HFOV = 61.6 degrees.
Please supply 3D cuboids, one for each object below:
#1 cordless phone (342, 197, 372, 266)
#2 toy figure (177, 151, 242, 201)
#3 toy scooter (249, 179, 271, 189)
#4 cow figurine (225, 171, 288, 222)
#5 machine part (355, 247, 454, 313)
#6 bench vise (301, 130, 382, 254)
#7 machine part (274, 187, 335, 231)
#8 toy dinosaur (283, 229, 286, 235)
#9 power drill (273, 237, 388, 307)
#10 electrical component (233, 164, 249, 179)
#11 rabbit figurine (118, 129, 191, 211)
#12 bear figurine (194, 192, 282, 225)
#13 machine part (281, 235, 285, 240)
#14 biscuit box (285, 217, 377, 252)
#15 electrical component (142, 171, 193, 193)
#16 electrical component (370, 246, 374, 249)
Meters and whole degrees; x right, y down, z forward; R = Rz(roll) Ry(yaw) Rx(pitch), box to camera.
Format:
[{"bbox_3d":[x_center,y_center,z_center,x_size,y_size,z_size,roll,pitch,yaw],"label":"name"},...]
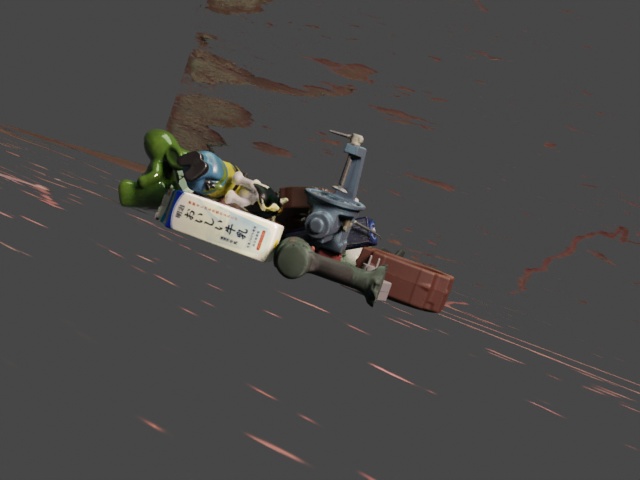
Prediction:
[{"bbox_3d":[0.082,-0.011,1.324,0.146,0.184,0.089,18,-1,-20],"label":"cordless phone"},{"bbox_3d":[-0.206,-0.122,1.027,0.089,0.082,0.180,-3,-8,5],"label":"toy figure"},{"bbox_3d":[-0.210,-0.121,1.316,0.135,0.075,0.184,18,18,11],"label":"toy scooter"},{"bbox_3d":[-0.109,-0.075,1.062,0.098,0.068,0.167,25,2,20],"label":"cow figurine"},{"bbox_3d":[0.181,0.086,1.164,0.201,0.087,0.201,20,2,16],"label":"machine part"},{"bbox_3d":[0.046,-0.088,1.055,0.129,0.240,0.223,23,13,26],"label":"bench vise"},{"bbox_3d":[-0.034,-0.066,1.231,0.179,0.056,0.179,2,-20,1],"label":"machine part"},{"bbox_3d":[-0.173,-0.061,1.422,0.471,0.105,0.199,7,13,-31],"label":"toy dinosaur"},{"bbox_3d":[0.017,0.046,0.969,0.207,0.086,0.232,24,4,7],"label":"power drill"},{"bbox_3d":[-0.226,-0.163,1.417,0.078,0.045,0.102,2,-17,-2],"label":"electrical component"},{"bbox_3d":[-0.328,-0.148,1.106,0.159,0.170,0.121,0,-3,26],"label":"rabbit figurine"},{"bbox_3d":[-0.190,-0.046,1.172,0.196,0.120,0.132,44,-46,-10],"label":"bear figurine"},{"bbox_3d":[-0.113,-0.010,1.287,0.139,0.039,0.084,24,36,-18],"label":"machine part"},{"bbox_3d":[0.026,-0.004,1.217,0.203,0.062,0.059,-9,-8,20],"label":"biscuit box"},{"bbox_3d":[-0.343,-0.122,1.244,0.134,0.058,0.115,33,41,10],"label":"electrical component"},{"bbox_3d":[0.120,0.044,1.573,0.048,0.074,0.119,19,7,-6],"label":"electrical component"}]
